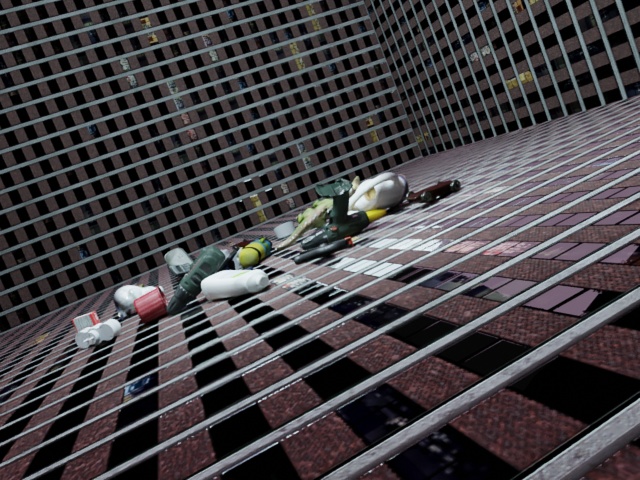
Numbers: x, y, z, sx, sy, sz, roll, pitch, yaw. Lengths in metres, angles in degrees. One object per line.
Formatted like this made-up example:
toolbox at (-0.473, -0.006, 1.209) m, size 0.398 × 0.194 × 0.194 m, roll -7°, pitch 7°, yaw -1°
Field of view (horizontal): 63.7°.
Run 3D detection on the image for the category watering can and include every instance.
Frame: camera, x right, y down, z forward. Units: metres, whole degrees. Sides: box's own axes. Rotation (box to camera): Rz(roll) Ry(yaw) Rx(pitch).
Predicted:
watering can at (0.180, -0.139, 1.845) m, size 0.225 × 0.105 × 0.341 m, roll -10°, pitch -23°, yaw -37°

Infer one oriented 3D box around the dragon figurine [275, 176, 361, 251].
dragon figurine at (0.006, -0.098, 1.942) m, size 0.415 × 0.122 × 0.240 m, roll -42°, pitch 1°, yaw -19°

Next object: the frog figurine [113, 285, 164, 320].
frog figurine at (-0.643, 0.197, 1.828) m, size 0.160 × 0.124 × 0.136 m, roll -34°, pitch -12°, yaw -5°
